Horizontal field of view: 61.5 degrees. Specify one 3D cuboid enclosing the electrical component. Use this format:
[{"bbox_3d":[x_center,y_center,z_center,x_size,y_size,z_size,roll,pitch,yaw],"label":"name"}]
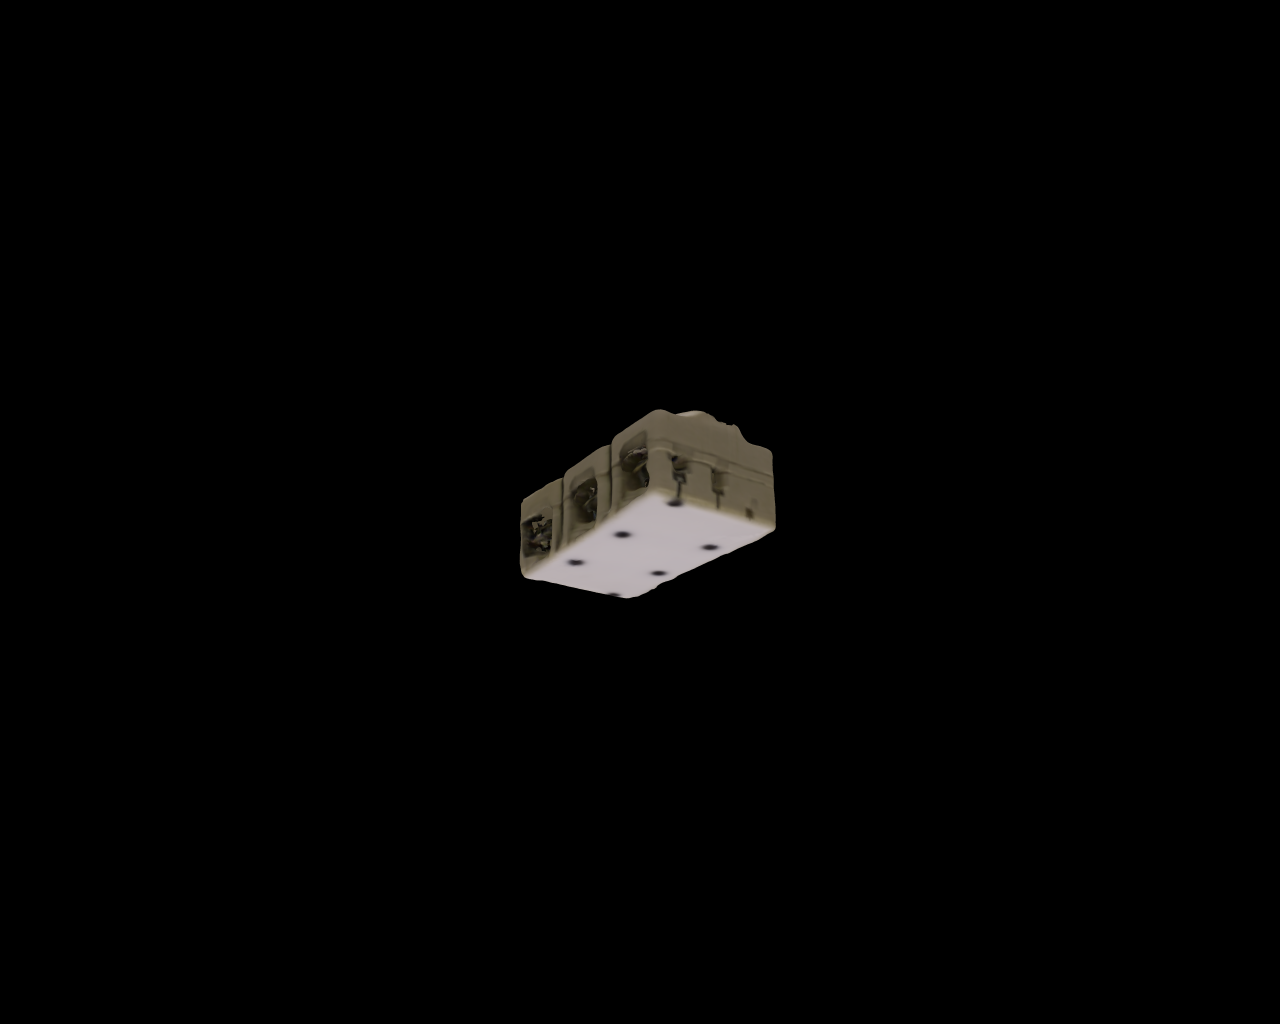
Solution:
[{"bbox_3d":[0.001,-0.003,0.650,0.089,0.062,0.150,17,-29,-32],"label":"electrical component"}]
